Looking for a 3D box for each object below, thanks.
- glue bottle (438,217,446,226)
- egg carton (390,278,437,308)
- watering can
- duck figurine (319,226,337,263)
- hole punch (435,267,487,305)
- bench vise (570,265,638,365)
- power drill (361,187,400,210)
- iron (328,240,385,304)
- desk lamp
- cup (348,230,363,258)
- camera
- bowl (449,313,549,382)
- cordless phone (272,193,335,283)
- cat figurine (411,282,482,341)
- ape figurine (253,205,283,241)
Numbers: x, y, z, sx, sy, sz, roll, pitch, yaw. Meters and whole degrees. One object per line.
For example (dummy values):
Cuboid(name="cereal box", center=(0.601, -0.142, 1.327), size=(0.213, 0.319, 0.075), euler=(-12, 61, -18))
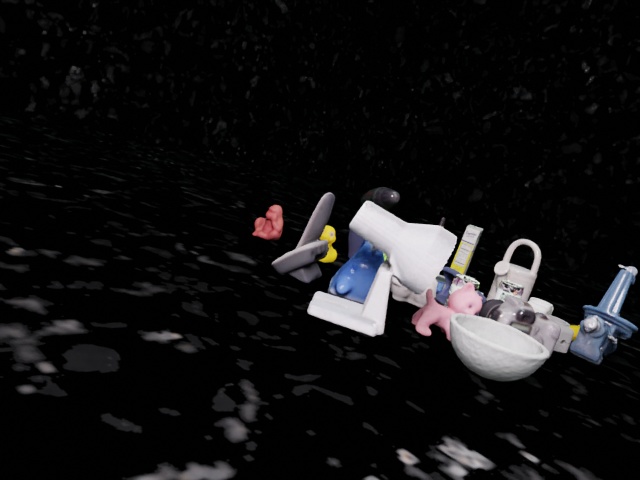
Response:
Cuboid(name="glue bottle", center=(0.333, 0.016, 1.673), size=(0.078, 0.173, 0.037), euler=(11, 12, -33))
Cuboid(name="egg carton", center=(0.209, 0.100, 1.308), size=(0.107, 0.069, 0.150), euler=(17, 10, -2))
Cuboid(name="watering can", center=(0.512, 0.093, 1.499), size=(0.100, 0.194, 0.173), euler=(21, 11, 22))
Cuboid(name="duck figurine", center=(0.013, 0.005, 1.447), size=(0.077, 0.086, 0.105), euler=(18, 10, 8))
Cuboid(name="hole punch", center=(0.334, 0.119, 1.352), size=(0.101, 0.091, 0.108), euler=(13, 11, -24))
Cuboid(name="bench vise", center=(0.646, 0.164, 1.261), size=(0.121, 0.220, 0.208), euler=(21, 11, 22))
Cuboid(name="power drill", center=(0.163, -0.060, 1.698), size=(0.076, 0.208, 0.229), euler=(14, 10, -15))
Cuboid(name="iron", center=(0.092, 0.049, 1.180), size=(0.118, 0.141, 0.258), euler=(17, 10, -1))
Cuboid(name="desk lamp", center=(0.107, 0.052, 0.985), size=(0.203, 0.213, 0.118), euler=(18, 10, 2))
Cuboid(name="cup", center=(0.121, 0.018, 1.530), size=(0.092, 0.095, 0.117), euler=(9, 13, -40))
Cuboid(name="camera", center=(0.401, 0.166, 1.185), size=(0.143, 0.101, 0.136), euler=(15, 10, -12))
Cuboid(name="bowl", center=(0.285, 0.187, 0.951), size=(0.167, 0.075, 0.167), euler=(17, 10, -3))
Cuboid(name="cordless phone", center=(-0.024, -0.013, 1.196), size=(0.094, 0.185, 0.148), euler=(19, 10, 9))
Cuboid(name="cat figurine", center=(0.251, 0.128, 1.087), size=(0.128, 0.118, 0.067), euler=(15, 10, -12))
Cuboid(name="ape figurine", center=(-0.124, -0.047, 1.480), size=(0.076, 0.092, 0.077), euler=(8, 14, -42))
